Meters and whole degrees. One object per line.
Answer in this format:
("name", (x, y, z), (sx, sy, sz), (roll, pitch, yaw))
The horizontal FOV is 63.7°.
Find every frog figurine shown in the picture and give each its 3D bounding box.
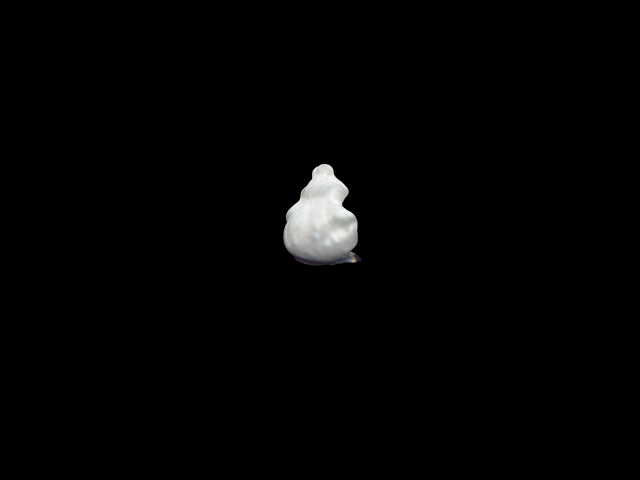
("frog figurine", (0.003, -0.043, 0.850), (0.123, 0.157, 0.138), (-12, 19, -37))
